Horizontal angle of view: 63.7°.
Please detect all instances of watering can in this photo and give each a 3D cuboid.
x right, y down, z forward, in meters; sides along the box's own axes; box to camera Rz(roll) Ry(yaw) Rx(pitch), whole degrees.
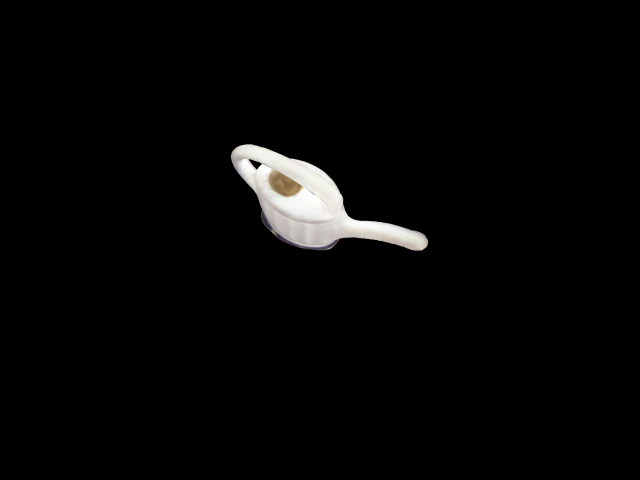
[{"bbox_3d":[0.003,-0.043,0.850,0.349,0.105,0.220,30,-18,11],"label":"watering can"}]
